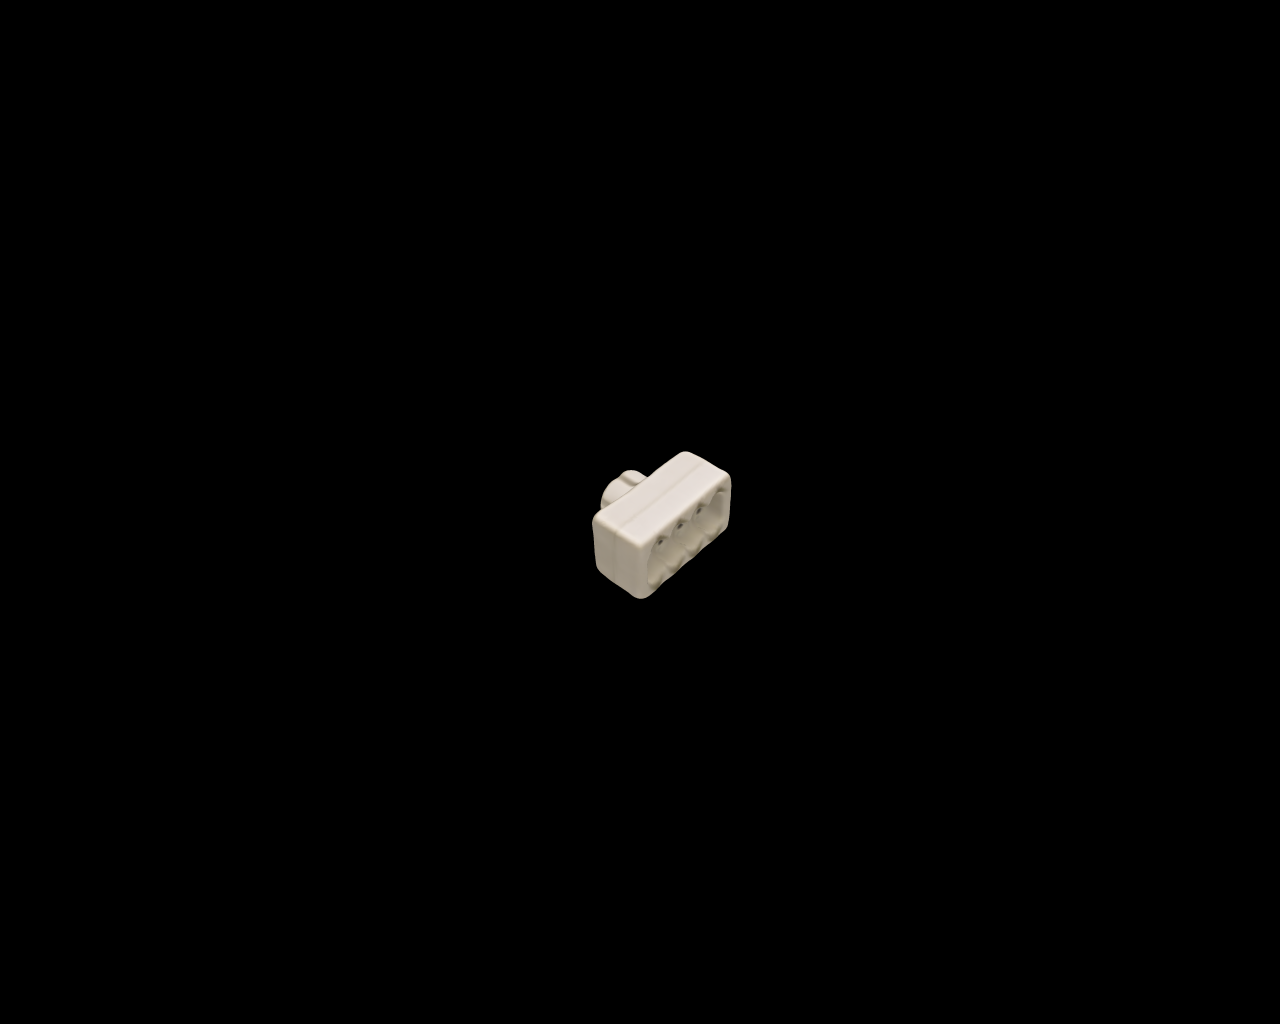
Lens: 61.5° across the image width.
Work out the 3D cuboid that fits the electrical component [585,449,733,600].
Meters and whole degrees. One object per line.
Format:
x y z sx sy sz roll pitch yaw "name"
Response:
0.001 -0.003 0.650 0.076 0.047 0.083 33 54 29 "electrical component"
